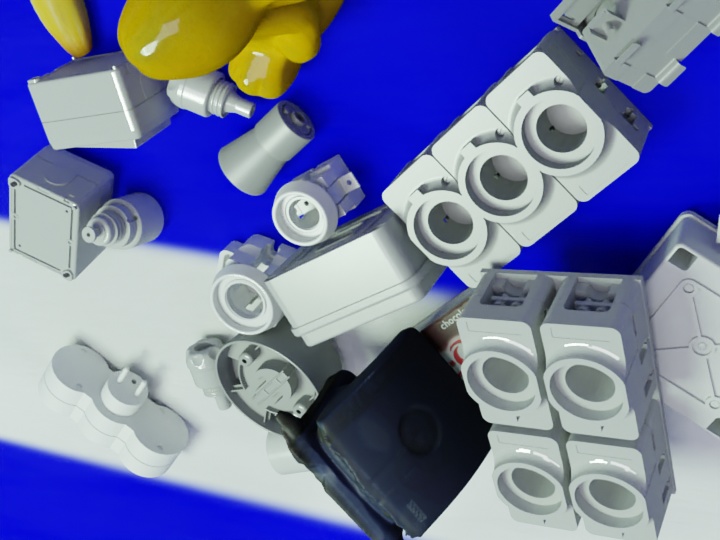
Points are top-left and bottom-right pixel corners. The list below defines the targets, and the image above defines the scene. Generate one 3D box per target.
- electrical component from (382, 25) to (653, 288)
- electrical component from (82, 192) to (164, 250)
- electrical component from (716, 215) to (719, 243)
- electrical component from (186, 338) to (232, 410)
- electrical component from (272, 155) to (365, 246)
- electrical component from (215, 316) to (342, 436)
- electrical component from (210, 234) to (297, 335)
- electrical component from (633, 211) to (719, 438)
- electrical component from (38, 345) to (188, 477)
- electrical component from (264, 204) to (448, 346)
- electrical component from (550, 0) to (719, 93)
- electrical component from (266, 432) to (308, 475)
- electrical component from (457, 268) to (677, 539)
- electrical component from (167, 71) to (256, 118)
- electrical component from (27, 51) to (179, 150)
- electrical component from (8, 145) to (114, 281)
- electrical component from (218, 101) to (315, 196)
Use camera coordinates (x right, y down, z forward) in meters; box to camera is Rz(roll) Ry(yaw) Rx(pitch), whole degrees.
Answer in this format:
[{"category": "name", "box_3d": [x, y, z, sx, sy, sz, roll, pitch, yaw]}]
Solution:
[{"category": "electrical component", "box_3d": [0.098, -0.068, 0.692, 0.089, 0.061, 0.150, 45, 125, -5]}, {"category": "electrical component", "box_3d": [-0.184, -0.035, 0.825, 0.040, 0.078, 0.040, 6, 106, 23]}, {"category": "electrical component", "box_3d": [0.251, -0.039, 0.653, 0.055, 0.048, 0.066, 12, 122, 26]}, {"category": "electrical component", "box_3d": [-0.121, 0.088, 0.891, 0.035, 0.035, 0.061, -3, 119, 25]}, {"category": "electrical component", "box_3d": [-0.032, -0.048, 0.762, 0.066, 0.055, 0.048, -24, 106, 32]}, {"category": "electrical component", "box_3d": [-0.064, 0.085, 0.845, 0.099, 0.064, 0.099, 10, 121, 18]}, {"category": "electrical component", "box_3d": [-0.078, 0.013, 0.815, 0.078, 0.057, 0.058, 22, 124, 11]}, {"category": "electrical component", "box_3d": [0.225, 0.036, 0.699, 0.109, 0.056, 0.108, 32, 125, 3]}, {"category": "electrical component", "box_3d": [-0.207, 0.112, 0.930, 0.138, 0.052, 0.073, 37, 125, 0]}, {"category": "electrical component", "box_3d": [0.000, 0.000, 0.762, 0.113, 0.078, 0.057, -24, 103, 32]}, {"category": "electrical component", "box_3d": [0.178, -0.162, 0.595, 0.079, 0.063, 0.121, 14, 134, -35]}, {"category": "electrical component", "box_3d": [-0.031, 0.140, 0.876, 0.081, 0.043, 0.043, -14, 111, 29]}, {"category": "electrical component", "box_3d": [0.137, 0.093, 0.704, 0.105, 0.060, 0.186, 3, 128, 30]}, {"category": "electrical component", "box_3d": [-0.104, -0.124, 0.763, 0.061, 0.035, 0.035, 23, 124, 7]}, {"category": "electrical component", "box_3d": [-0.190, -0.122, 0.784, 0.096, 0.061, 0.061, -4, 116, 25]}, {"category": "electrical component", "box_3d": [-0.236, -0.043, 0.854, 0.062, 0.061, 0.096, 25, 132, 9]}, {"category": "electrical component", "box_3d": [-0.064, -0.089, 0.763, 0.065, 0.044, 0.044, -39, 98, 30]}]
